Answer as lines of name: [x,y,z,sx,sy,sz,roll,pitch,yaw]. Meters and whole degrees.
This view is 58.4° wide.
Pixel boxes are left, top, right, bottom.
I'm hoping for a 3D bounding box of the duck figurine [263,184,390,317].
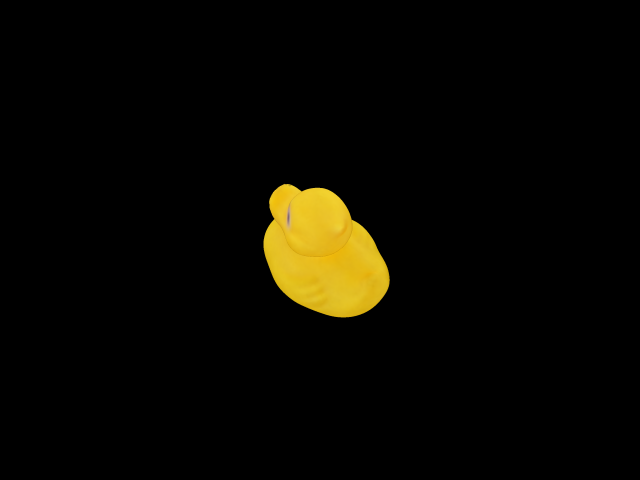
duck figurine: [0.004,0.001,0.400,0.104,0.086,0.078,38,69,18]
